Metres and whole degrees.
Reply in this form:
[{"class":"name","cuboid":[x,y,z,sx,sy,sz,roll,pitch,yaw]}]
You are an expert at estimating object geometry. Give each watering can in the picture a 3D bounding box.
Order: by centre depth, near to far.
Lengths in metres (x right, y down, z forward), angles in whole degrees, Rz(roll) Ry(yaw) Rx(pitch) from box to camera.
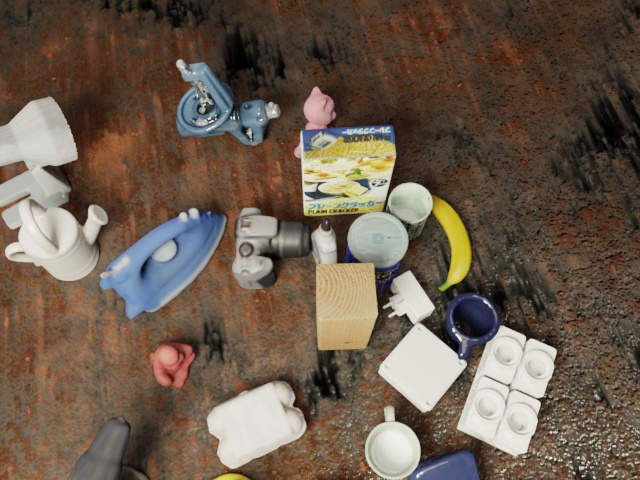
[{"class":"watering can","cuboid":[-0.461,-0.011,1.001,0.100,0.194,0.173,42,72,16]}]

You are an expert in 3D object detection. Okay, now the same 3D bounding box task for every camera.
[{"class":"camera","cuboid":[-0.086,0.009,1.050,0.137,0.101,0.143,2,67,0]}]

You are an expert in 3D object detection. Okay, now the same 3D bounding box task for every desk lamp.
[{"class":"desk lamp","cuboid":[-0.533,-0.142,1.045,0.203,0.213,0.117,-33,71,-14]}]

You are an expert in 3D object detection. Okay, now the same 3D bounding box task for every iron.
[{"class":"iron","cuboid":[-0.275,0.012,1.023,0.118,0.141,0.259,42,72,15]}]

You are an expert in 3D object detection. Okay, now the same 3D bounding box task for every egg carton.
[{"class":"egg carton","cuboid":[-0.104,0.300,0.942,0.150,0.069,0.107,-23,69,-11]}]

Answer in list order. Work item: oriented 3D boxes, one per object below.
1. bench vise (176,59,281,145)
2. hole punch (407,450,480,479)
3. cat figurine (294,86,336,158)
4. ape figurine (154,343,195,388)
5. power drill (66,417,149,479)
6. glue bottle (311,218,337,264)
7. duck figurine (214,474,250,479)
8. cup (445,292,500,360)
[{"class":"bench vise","cuboid":[-0.188,-0.277,1.107,0.207,0.220,0.121,-15,68,-7]},{"class":"hole punch","cuboid":[0.203,0.390,0.897,0.109,0.091,0.101,-18,68,-9]},{"class":"cat figurine","cuboid":[-0.007,-0.236,1.148,0.067,0.118,0.128,16,67,6]},{"class":"ape figurine","cuboid":[-0.251,0.203,0.968,0.078,0.092,0.076,-33,71,-14]},{"class":"power drill","cuboid":[-0.319,0.376,0.830,0.075,0.208,0.230,21,68,8]},{"class":"glue bottle","cuboid":[0.009,0.004,1.015,0.037,0.173,0.078,-17,68,-8]},{"class":"duck figurine","cuboid":[-0.143,0.403,0.888,0.104,0.086,0.077,2,67,0]},{"class":"cup","cuboid":[0.253,0.159,0.995,0.091,0.095,0.118,17,68,7]}]
